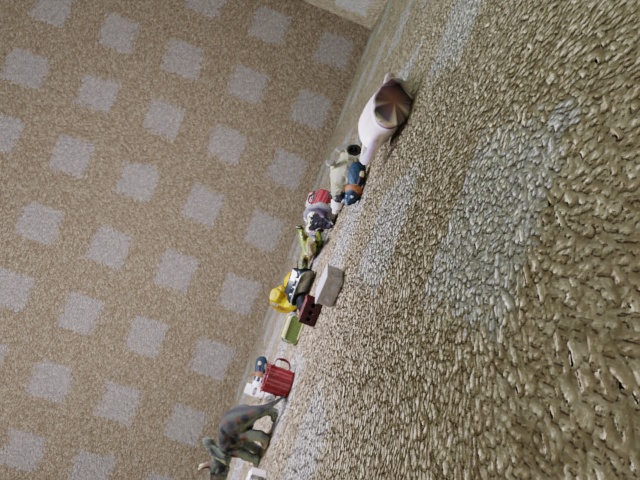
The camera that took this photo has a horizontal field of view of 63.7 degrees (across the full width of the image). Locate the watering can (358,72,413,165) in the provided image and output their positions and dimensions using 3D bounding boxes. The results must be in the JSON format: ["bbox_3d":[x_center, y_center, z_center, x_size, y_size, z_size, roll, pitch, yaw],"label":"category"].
[{"bbox_3d":[0.181,-0.376,1.439,0.221,0.104,0.353,131,158,-69],"label":"watering can"}]

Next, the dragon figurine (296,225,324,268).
[{"bbox_3d":[-0.046,0.064,2.107,0.413,0.122,0.241,-96,10,-80],"label":"dragon figurine"}]

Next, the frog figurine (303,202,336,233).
[{"bbox_3d":[0.006,-0.101,2.007,0.136,0.122,0.162,-30,15,24],"label":"frog figurine"}]
